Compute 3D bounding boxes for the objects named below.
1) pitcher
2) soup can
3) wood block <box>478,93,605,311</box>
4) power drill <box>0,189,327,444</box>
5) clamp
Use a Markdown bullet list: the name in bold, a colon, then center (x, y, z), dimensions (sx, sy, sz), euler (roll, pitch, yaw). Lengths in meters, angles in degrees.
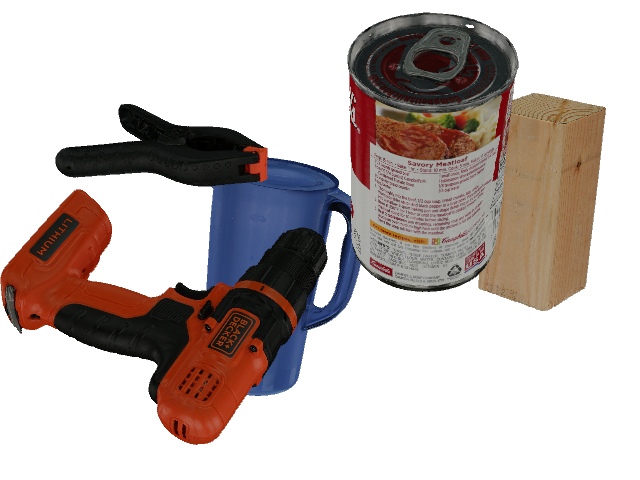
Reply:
- **pitcher**: center (-0.052, 0.040, 1.138), dimensions (0.144, 0.243, 0.149), euler (0, 18, -24)
- **soup can**: center (0.046, -0.036, 0.459), dimensions (0.068, 0.102, 0.068), euler (-1, 43, 1)
- **wood block**: center (0.236, -0.043, 1.144), dimensions (0.090, 0.206, 0.090), euler (20, 28, 38)
- **power drill**: center (-0.106, 0.032, 0.734), dimensions (0.188, 0.057, 0.184), euler (22, 50, 16)
- **clamp**: center (-0.130, -0.072, 0.888), dimensions (0.172, 0.039, 0.120), euler (13, 38, 26)
